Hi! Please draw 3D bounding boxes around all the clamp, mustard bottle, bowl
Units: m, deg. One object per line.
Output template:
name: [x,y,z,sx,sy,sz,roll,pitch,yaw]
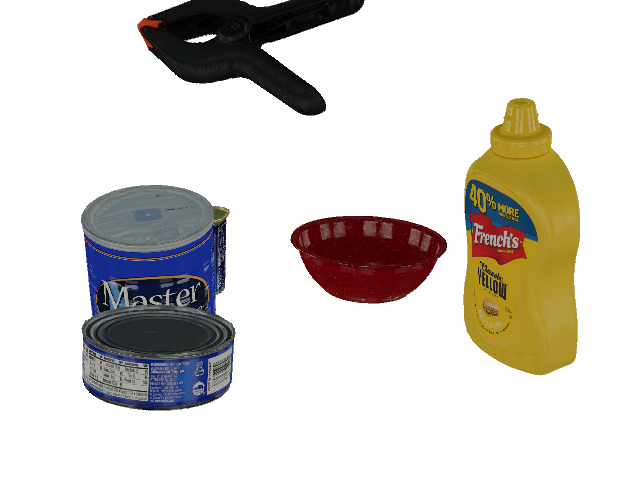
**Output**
clamp: [-0.052,-0.157,0.807,0.172,0.120,0.039,17,-34,20]
mustard bottle: [0.140,-0.007,0.752,0.058,0.192,0.096,-16,29,-24]
bowl: [0.049,0.023,1.106,0.162,0.055,0.162,2,18,-1]

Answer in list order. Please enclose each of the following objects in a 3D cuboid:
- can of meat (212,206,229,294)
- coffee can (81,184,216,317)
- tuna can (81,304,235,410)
can of meat: [-0.146,0.009,1.089,0.102,0.084,0.057,5,17,10]
coffee can: [-0.135,0.040,0.862,0.103,0.140,0.103,1,29,-1]
tuna can: [-0.092,0.065,0.604,0.086,0.034,0.086,4,14,-1]
